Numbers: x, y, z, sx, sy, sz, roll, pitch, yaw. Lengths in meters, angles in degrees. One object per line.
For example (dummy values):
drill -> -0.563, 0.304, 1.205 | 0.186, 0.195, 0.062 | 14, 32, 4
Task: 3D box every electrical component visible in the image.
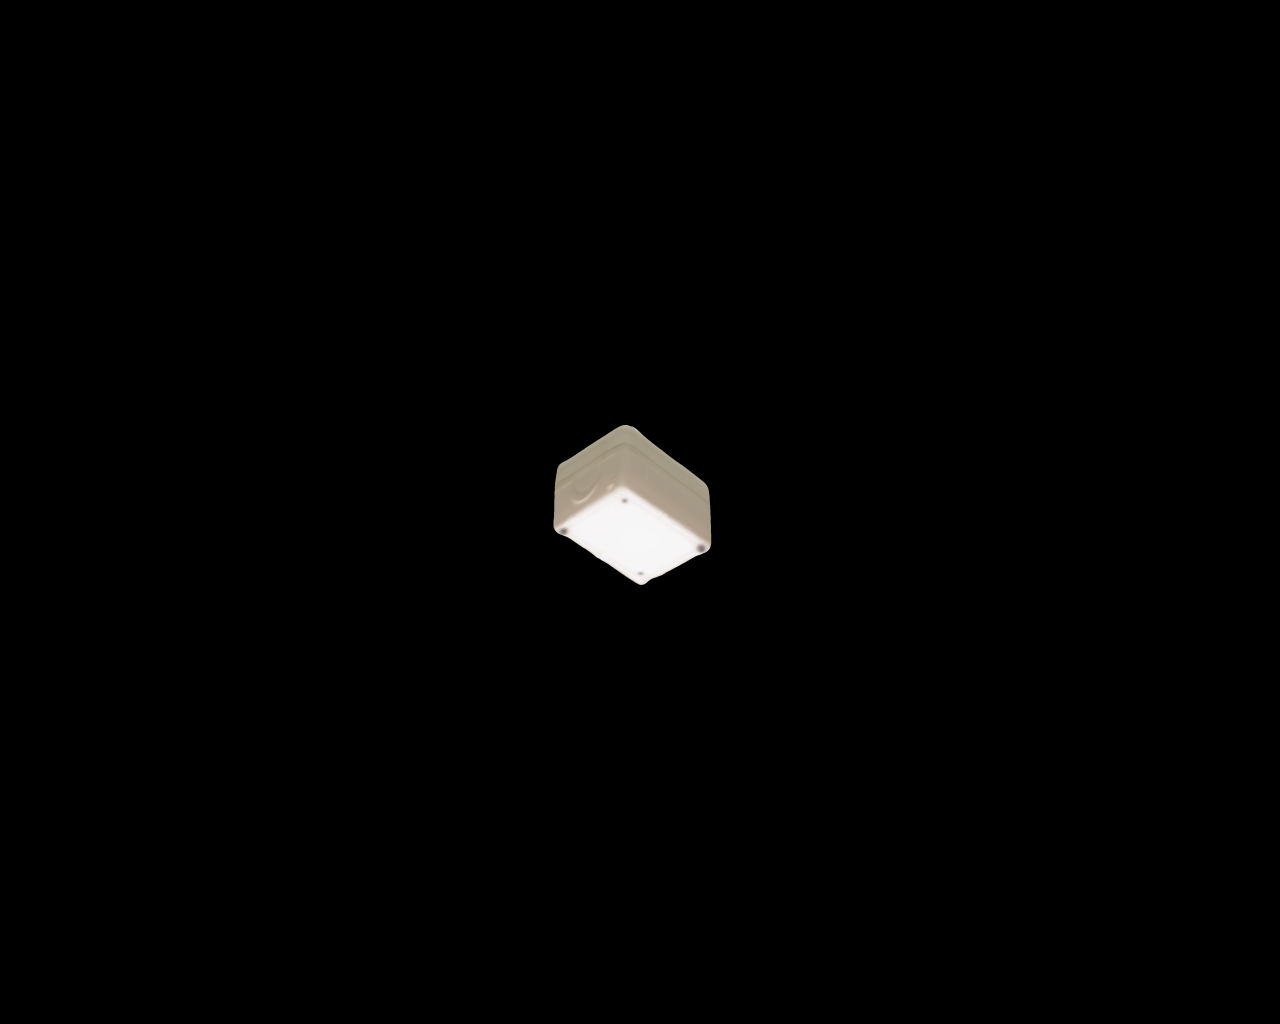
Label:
electrical component -> 0.001, -0.003, 0.650 | 0.061, 0.061, 0.096 | -30, -49, 31
